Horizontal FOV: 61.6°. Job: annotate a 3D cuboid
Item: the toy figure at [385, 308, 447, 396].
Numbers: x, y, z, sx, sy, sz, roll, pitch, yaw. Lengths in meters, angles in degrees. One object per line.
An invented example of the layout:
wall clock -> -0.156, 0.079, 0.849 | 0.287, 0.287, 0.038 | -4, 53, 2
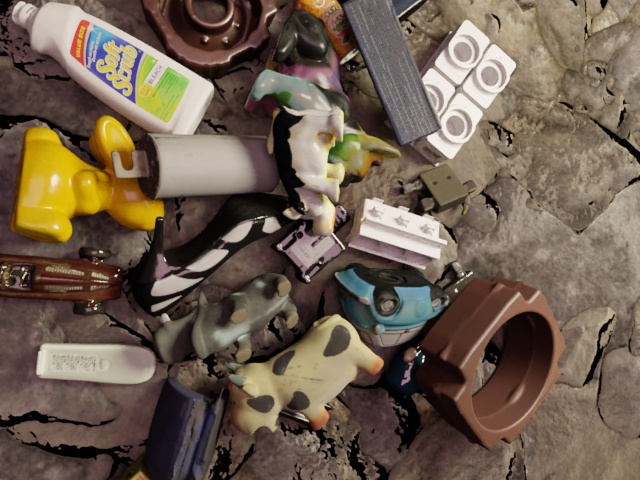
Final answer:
toy figure -> 0.156, 0.152, 0.776 | 0.058, 0.064, 0.154 | 37, 77, 14

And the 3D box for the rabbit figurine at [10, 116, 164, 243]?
rabbit figurine -> -0.279, -0.065, 0.665 | 0.173, 0.122, 0.162 | 12, 75, -28

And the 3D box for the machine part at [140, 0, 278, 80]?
machine part -> -0.149, -0.309, 0.722 | 0.179, 0.056, 0.179 | 1, 86, -15

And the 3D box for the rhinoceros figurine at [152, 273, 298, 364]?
rhinoceros figurine -> -0.119, 0.097, 0.688 | 0.190, 0.112, 0.073 | -27, 123, -26

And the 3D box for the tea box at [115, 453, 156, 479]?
tea box -> -0.202, 0.368, 0.673 | 0.098, 0.068, 0.169 | -42, 97, -13

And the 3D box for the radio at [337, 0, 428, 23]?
radio -> 0.052, -0.407, 0.770 | 0.131, 0.073, 0.229 | -45, 97, -11

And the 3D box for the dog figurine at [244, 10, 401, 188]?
dog figurine -> 0.016, -0.181, 0.736 | 0.219, 0.108, 0.191 | 28, 79, -16

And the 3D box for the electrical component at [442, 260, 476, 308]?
electrical component -> 0.212, 0.080, 0.814 | 0.063, 0.021, 0.094 | -31, 96, -13

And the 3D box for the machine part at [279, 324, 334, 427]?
machine part -> -0.010, 0.188, 0.746 | 0.084, 0.039, 0.139 | 20, 85, -4

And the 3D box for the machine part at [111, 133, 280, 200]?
machine part -> -0.136, -0.093, 0.674 | 0.243, 0.079, 0.079 | -8, 90, -39

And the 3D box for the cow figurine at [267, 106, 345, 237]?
cow figurine -> -0.019, -0.081, 0.671 | 0.098, 0.068, 0.167 | 5, 117, 2

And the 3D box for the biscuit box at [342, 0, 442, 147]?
biscuit box -> 0.095, -0.229, 0.717 | 0.063, 0.059, 0.202 | -22, 99, 10

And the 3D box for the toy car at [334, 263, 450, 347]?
toy car -> 0.094, 0.095, 0.751 | 0.161, 0.109, 0.102 | 4, 110, -28

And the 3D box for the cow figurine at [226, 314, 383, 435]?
cow figurine -> -0.033, 0.172, 0.683 | 0.195, 0.085, 0.127 | -41, 99, -4

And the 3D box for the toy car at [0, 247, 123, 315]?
toy car -> -0.350, 0.046, 0.659 | 0.202, 0.053, 0.089 | 7, 83, -13

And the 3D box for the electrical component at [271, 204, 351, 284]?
electrical component -> -0.002, -0.002, 0.751 | 0.119, 0.048, 0.074 | -39, 98, -11

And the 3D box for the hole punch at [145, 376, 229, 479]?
hole punch -> -0.170, 0.237, 0.668 | 0.092, 0.116, 0.142 | 18, 83, -5

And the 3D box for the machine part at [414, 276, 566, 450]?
machine part -> 0.239, 0.167, 0.752 | 0.201, 0.087, 0.200 | -47, 123, -17

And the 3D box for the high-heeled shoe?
high-heeled shoe -> -0.125, 0.020, 0.717 | 0.249, 0.086, 0.145 | -9, 122, -30

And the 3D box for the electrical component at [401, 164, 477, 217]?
electrical component -> 0.181, -0.066, 0.803 | 0.102, 0.045, 0.078 | -28, 66, -16
